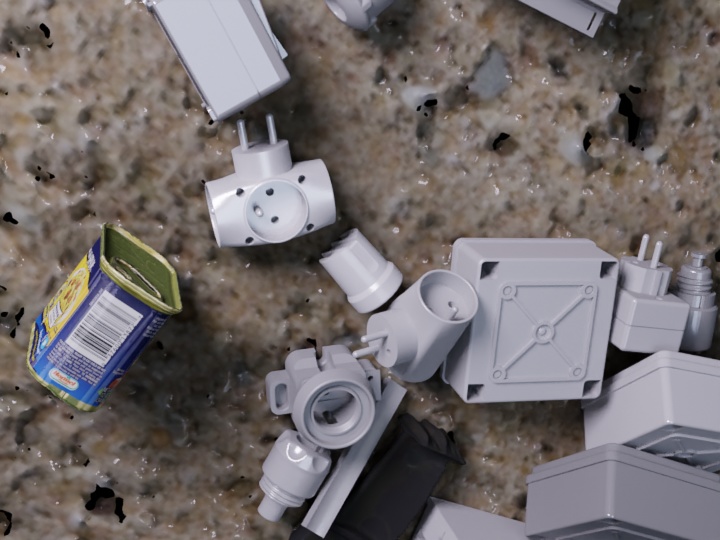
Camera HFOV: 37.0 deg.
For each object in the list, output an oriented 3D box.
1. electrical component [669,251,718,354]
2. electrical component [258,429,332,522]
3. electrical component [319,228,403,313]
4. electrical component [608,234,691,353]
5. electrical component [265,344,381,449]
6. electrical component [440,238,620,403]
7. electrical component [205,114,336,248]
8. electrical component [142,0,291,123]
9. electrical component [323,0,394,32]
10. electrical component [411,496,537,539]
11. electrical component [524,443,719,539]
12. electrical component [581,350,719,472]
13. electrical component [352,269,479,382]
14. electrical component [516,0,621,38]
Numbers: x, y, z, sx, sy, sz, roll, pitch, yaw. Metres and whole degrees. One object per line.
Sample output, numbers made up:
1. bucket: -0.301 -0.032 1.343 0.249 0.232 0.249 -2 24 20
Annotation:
1. electrical component: 0.248 0.025 0.807 0.040 0.040 0.078 1 106 -16
2. electrical component: -0.050 0.148 0.761 0.043 0.043 0.062 26 100 -21
3. electrical component: 0.000 0.000 0.731 0.040 0.040 0.046 -41 107 0
4. electrical component: 0.203 0.013 0.777 0.047 0.065 0.076 6 105 -17
5. electrical component: -0.021 0.088 0.743 0.078 0.057 0.058 -7 109 -13
6. electrical component: 0.119 0.035 0.765 0.109 0.056 0.108 0 107 -16
7. electrical component: -0.061 -0.060 0.692 0.077 0.044 0.079 -13 110 -11
8. electrical component: -0.087 -0.148 0.648 0.061 0.061 0.096 -30 112 -5
9. electrical component: 0.007 -0.184 0.673 0.062 0.048 0.048 -42 113 -7
10. electrical component: 0.118 0.236 0.810 0.150 0.089 0.061 20 101 -20
11. electrical component: 0.196 0.177 0.800 0.109 0.109 0.056 19 63 -20
12. electrical component: 0.237 0.109 0.790 0.109 0.108 0.056 11 63 -18
13. electrical component: 0.031 0.042 0.725 0.079 0.044 0.077 -14 151 -30
14. electrical component: 0.109 -0.210 0.682 0.121 0.063 0.078 21 100 -20
